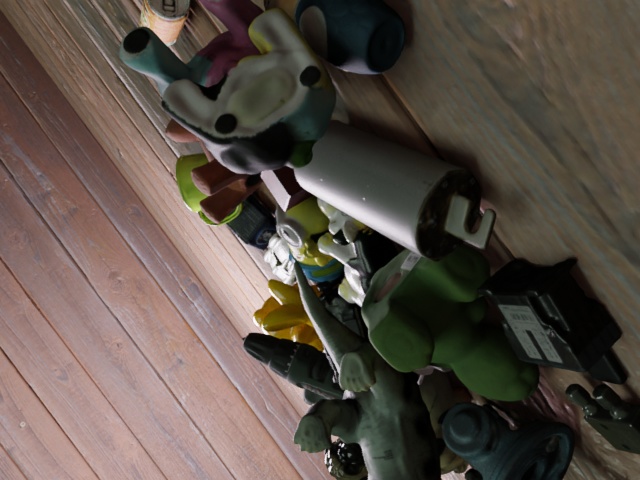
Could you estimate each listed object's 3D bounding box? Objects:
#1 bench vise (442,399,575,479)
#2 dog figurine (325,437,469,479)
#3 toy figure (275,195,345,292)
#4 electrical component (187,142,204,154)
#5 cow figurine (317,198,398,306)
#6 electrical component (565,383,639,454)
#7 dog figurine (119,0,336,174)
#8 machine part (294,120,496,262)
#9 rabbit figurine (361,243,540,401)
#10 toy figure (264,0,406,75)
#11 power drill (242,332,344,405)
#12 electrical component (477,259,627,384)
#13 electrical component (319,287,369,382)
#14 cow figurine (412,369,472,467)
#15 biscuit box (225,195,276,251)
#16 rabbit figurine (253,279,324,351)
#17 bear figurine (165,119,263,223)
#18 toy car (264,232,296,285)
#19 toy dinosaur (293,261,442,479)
[{"bbox_3d":[0.225,0.250,0.527,0.241,0.129,0.223,32,161,50],"label":"bench vise"},{"bbox_3d":[0.121,0.341,0.839,0.172,0.190,0.121,45,160,19],"label":"dog figurine"},{"bbox_3d":[-0.004,-0.004,0.696,0.082,0.089,0.180,26,159,29],"label":"toy figure"},{"bbox_3d":[-0.194,-0.172,0.918,0.078,0.045,0.102,-16,114,46],"label":"electrical component"},{"bbox_3d":[0.052,0.013,0.604,0.098,0.068,0.167,31,152,49],"label":"cow figurine"},{"bbox_3d":[0.251,0.153,0.438,0.094,0.021,0.063,42,163,3],"label":"electrical component"},{"bbox_3d":[-0.054,-0.113,0.472,0.192,0.108,0.219,46,-179,16],"label":"dog figurine"},{"bbox_3d":[0.052,-0.050,0.475,0.243,0.079,0.079,34,153,44],"label":"machine part"},{"bbox_3d":[0.123,0.096,0.519,0.170,0.121,0.159,40,167,-7],"label":"rabbit figurine"},{"bbox_3d":[0.000,-0.175,0.415,0.155,0.058,0.064,41,120,37],"label":"toy figure"},{"bbox_3d":[-0.005,0.225,0.892,0.232,0.086,0.207,18,152,16],"label":"power drill"},{"bbox_3d":[0.186,0.073,0.420,0.119,0.048,0.075,58,162,-10],"label":"electrical component"},{"bbox_3d":[0.040,0.124,0.759,0.134,0.058,0.114,-16,-87,-78],"label":"electrical component"},{"bbox_3d":[0.129,0.223,0.707,0.194,0.127,0.086,63,163,-19],"label":"cow figurine"},{"bbox_3d":[-0.155,-0.066,0.951,0.203,0.063,0.059,44,-171,28],"label":"biscuit box"},{"bbox_3d":[-0.022,0.113,0.890,0.162,0.122,0.173,24,154,-36],"label":"rabbit figurine"},{"bbox_3d":[-0.171,-0.143,0.780,0.196,0.132,0.120,42,158,13],"label":"bear figurine"},{"bbox_3d":[-0.056,0.031,0.919,0.073,0.056,0.201,51,161,6],"label":"toy car"},{"bbox_3d":[0.072,0.215,0.581,0.192,0.131,0.404,6,-108,-67],"label":"toy dinosaur"}]
